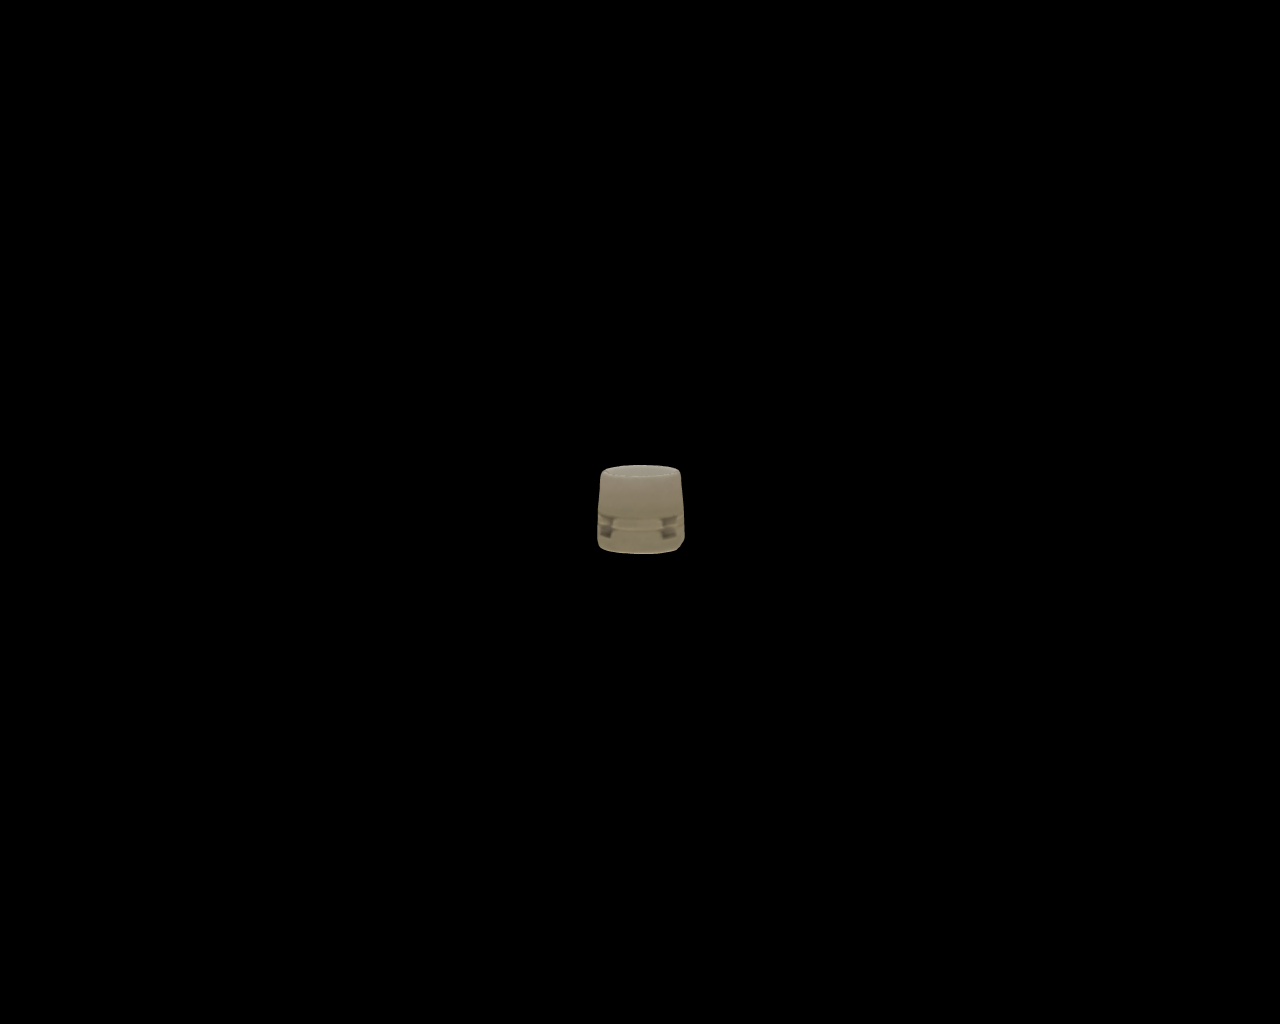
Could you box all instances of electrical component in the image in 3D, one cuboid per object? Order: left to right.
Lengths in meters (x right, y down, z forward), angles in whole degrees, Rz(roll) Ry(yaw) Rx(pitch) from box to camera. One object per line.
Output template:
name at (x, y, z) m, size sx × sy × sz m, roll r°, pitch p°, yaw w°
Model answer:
electrical component at (0.001, -0.003, 0.650) m, size 0.055 × 0.047 × 0.055 m, roll 0°, pitch 11°, yaw 0°
